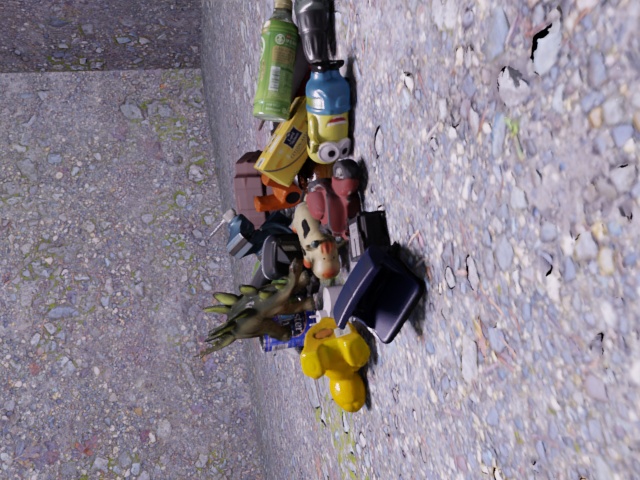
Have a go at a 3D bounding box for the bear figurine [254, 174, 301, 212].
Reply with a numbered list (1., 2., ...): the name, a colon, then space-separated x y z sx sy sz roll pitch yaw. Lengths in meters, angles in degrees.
1. bear figurine: -0.111 -0.168 1.325 0.196 0.132 0.120 64 143 37

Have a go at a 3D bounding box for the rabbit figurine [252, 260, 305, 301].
1. rabbit figurine: -0.085 0.107 1.426 0.170 0.121 0.159 57 148 21

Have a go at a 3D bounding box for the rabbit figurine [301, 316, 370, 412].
1. rabbit figurine: 0.031 0.241 1.016 0.162 0.122 0.173 -143 30 -73

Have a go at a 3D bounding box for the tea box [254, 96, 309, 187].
1. tea box: -0.054 -0.195 1.058 0.169 0.068 0.098 -57 20 1

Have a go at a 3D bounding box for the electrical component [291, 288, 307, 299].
1. electrical component: -0.083 0.140 1.330 0.078 0.102 0.045 102 161 -79

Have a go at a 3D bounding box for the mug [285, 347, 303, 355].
1. mug: -0.068 0.251 1.432 0.107 0.081 0.109 29 128 58

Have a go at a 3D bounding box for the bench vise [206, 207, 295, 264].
1. bench vise: -0.132 -0.014 1.326 0.128 0.224 0.241 -56 1 33

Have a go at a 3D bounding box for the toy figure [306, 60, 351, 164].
1. toy figure: 0.014 -0.221 0.940 0.089 0.082 0.179 -103 7 -65

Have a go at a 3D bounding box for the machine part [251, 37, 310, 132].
1. machine part: -0.073 -0.332 1.086 0.243 0.079 0.079 -64 25 14

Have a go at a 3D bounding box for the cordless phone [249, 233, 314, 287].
1. cordless phone: -0.082 0.073 1.217 0.089 0.146 0.184 57 130 32

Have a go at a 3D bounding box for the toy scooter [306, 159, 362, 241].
1. toy scooter: 0.029 -0.056 0.964 0.184 0.075 0.135 149 114 -68

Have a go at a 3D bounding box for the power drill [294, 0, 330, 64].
1. power drill: 0.002 -0.445 0.914 0.207 0.086 0.232 124 140 -78

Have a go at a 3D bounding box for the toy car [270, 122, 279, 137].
1. toy car: -0.075 -0.251 1.289 0.202 0.056 0.073 -115 30 -45

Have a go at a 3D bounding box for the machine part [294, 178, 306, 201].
1. machine part: -0.045 -0.131 1.202 0.139 0.039 0.084 49 160 17

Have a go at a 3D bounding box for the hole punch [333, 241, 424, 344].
1. hole punch: 0.068 0.071 0.770 0.142 0.092 0.116 -64 28 15

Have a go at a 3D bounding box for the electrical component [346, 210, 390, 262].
1. electrical component: 0.079 0.015 0.862 0.075 0.048 0.119 162 102 -75

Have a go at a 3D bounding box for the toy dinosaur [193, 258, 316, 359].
1. toy dinosaur: -0.153 0.166 1.175 0.471 0.198 0.105 -53 43 46

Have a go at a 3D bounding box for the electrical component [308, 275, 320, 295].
1. electrical component: -0.020 0.092 1.289 0.094 0.021 0.063 102 156 -51

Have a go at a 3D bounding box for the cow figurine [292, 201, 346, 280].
1. cow figurine: -0.002 -0.003 1.087 0.127 0.085 0.195 92 164 -50

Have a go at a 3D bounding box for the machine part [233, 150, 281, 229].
1. machine part: -0.165 -0.135 1.475 0.201 0.087 0.200 -73 -20 -67
